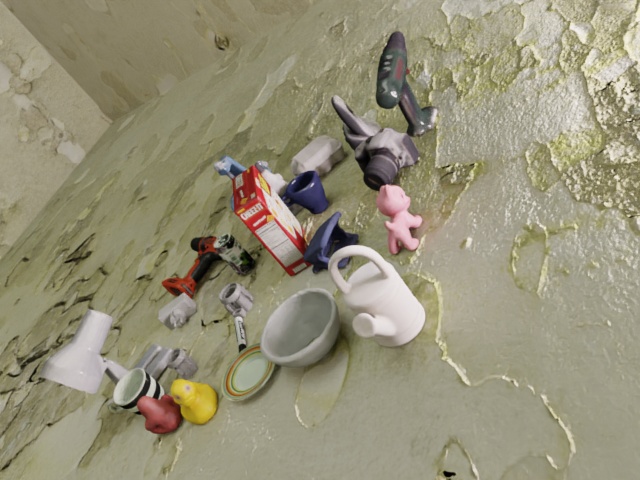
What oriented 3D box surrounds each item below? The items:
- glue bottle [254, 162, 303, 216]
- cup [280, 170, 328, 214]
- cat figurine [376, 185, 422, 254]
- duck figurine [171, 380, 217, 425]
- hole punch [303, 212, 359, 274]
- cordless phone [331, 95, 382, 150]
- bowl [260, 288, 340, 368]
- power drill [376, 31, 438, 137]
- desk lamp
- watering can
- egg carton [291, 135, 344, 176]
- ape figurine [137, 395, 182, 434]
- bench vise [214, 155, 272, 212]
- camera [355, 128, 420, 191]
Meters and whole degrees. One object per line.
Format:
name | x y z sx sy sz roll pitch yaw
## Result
glue bottle | -0.110 -0.131 1.448 0.078 0.173 0.037 -42 31 -5
cup | -0.034 -0.101 1.406 0.118 0.095 0.091 -37 31 2
cat figurine | 0.147 -0.054 1.136 0.067 0.118 0.128 -19 36 29
duck figurine | -0.256 0.303 1.119 0.077 0.086 0.104 -45 32 -10
hole punch | 0.011 0.004 1.226 0.100 0.091 0.109 -8 43 40
cordless phone | 0.087 -0.309 1.464 0.094 0.185 0.147 -32 32 11
bowl | -0.025 0.175 1.058 0.167 0.075 0.167 -26 33 19
power drill | 0.206 -0.370 1.397 0.075 0.209 0.230 -14 39 35
desk lamp | -0.471 0.267 1.265 0.117 0.214 0.203 0 48 46
watering can | 0.088 0.087 0.939 0.101 0.195 0.172 -34 31 8
egg carton | -0.008 -0.221 1.560 0.150 0.070 0.107 -42 31 -6
ape figurine | -0.324 0.340 1.137 0.075 0.092 0.078 11 56 51
bench vise | -0.199 -0.153 1.524 0.121 0.220 0.207 -30 32 14
camera | 0.136 -0.186 1.336 0.142 0.101 0.137 -3 46 44
